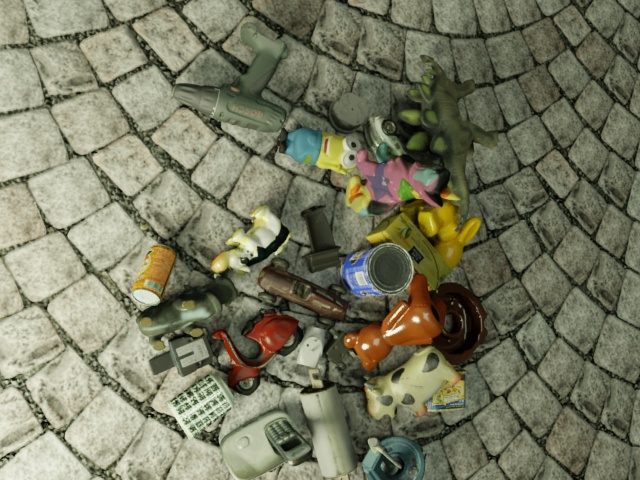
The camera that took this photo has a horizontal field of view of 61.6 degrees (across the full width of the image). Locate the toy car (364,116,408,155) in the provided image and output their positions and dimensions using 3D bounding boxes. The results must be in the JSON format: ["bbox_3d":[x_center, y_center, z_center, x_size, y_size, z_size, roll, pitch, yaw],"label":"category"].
[{"bbox_3d":[0.165,-0.185,1.192,0.056,0.073,0.201,-37,96,-21],"label":"toy car"}]

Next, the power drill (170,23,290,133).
[{"bbox_3d":[-0.162,-0.333,1.097,0.232,0.086,0.207,22,72,-17],"label":"power drill"}]

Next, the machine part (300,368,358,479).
[{"bbox_3d":[0.017,0.372,1.065,0.079,0.079,0.243,-16,88,-20],"label":"machine part"}]

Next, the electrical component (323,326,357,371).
[{"bbox_3d":[0.036,0.223,1.111,0.063,0.021,0.094,-48,116,-18],"label":"electrical component"}]

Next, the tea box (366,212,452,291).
[{"bbox_3d":[0.191,0.029,1.160,0.169,0.098,0.068,47,70,-6],"label":"tea box"}]

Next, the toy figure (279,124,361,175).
[{"bbox_3d":[0.002,-0.194,1.135,0.180,0.089,0.082,8,109,-8],"label":"toy figure"}]

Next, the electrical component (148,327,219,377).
[{"bbox_3d":[-0.259,0.215,1.007,0.119,0.048,0.074,-16,88,-22],"label":"electrical component"}]

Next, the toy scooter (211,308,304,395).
[{"bbox_3d":[-0.129,0.196,1.041,0.184,0.075,0.135,-45,97,-14],"label":"toy scooter"}]

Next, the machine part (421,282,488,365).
[{"bbox_3d":[0.286,0.184,1.194,0.179,0.056,0.179,3,80,-18],"label":"machine part"}]

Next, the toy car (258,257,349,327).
[{"bbox_3d":[-0.031,0.109,1.098,0.202,0.053,0.089,26,72,-13],"label":"toy car"}]

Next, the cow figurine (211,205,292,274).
[{"bbox_3d":[-0.136,0.017,1.068,0.098,0.068,0.167,44,72,-15],"label":"cow figurine"}]

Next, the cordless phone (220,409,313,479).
[{"bbox_3d":[-0.092,0.388,0.968,0.147,0.184,0.088,-21,95,-21],"label":"cordless phone"}]

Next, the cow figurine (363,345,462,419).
[{"bbox_3d":[0.174,0.293,1.098,0.195,0.085,0.127,-44,90,6],"label":"cow figurine"}]

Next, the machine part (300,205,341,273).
[{"bbox_3d":[-0.002,-0.003,1.130,0.084,0.039,0.138,-11,88,-15],"label":"machine part"}]

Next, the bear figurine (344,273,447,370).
[{"bbox_3d":[0.154,0.176,1.103,0.120,0.196,0.132,49,28,-20],"label":"bear figurine"}]

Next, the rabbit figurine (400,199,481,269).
[{"bbox_3d":[0.273,-0.015,1.203,0.162,0.122,0.173,-24,105,-30],"label":"rabbit figurine"}]

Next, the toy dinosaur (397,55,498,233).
[{"bbox_3d":[0.279,-0.230,1.181,0.198,0.105,0.471,0,64,-27],"label":"toy dinosaur"}]

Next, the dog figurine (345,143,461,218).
[{"bbox_3d":[0.168,-0.100,1.082,0.108,0.219,0.191,-16,130,-44],"label":"dog figurine"}]

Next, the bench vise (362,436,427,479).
[{"bbox_3d":[0.128,0.468,1.043,0.223,0.129,0.240,-49,134,-25],"label":"bench vise"}]

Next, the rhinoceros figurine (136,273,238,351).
[{"bbox_3d":[-0.244,0.129,0.996,0.190,0.112,0.073,-24,107,-9],"label":"rhinoceros figurine"}]
